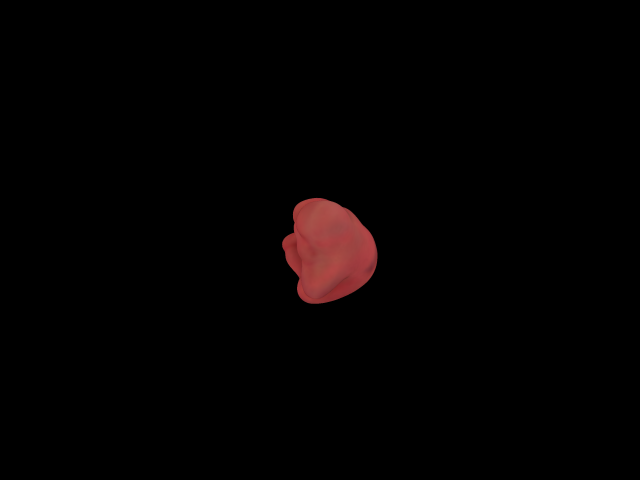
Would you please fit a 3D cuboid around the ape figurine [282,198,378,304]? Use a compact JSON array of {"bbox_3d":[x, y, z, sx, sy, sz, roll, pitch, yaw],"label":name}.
[{"bbox_3d":[0.004,0.001,0.400,0.076,0.092,0.078,14,64,7],"label":"ape figurine"}]
